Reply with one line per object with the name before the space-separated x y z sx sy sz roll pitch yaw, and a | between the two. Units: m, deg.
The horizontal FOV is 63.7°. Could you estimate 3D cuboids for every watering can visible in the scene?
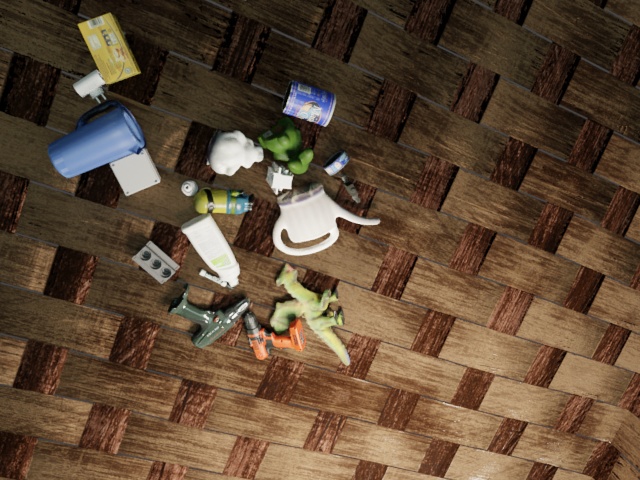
watering can | 0.005 -0.083 1.644 0.348 0.105 0.221 -20 108 -5

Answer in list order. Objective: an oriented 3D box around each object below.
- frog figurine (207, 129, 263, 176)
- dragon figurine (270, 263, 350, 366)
frog figurine | -0.252 -0.257 1.542 0.159 0.122 0.138 16 83 -4
dragon figurine | -0.047 0.268 1.748 0.242 0.124 0.405 -9 105 9
